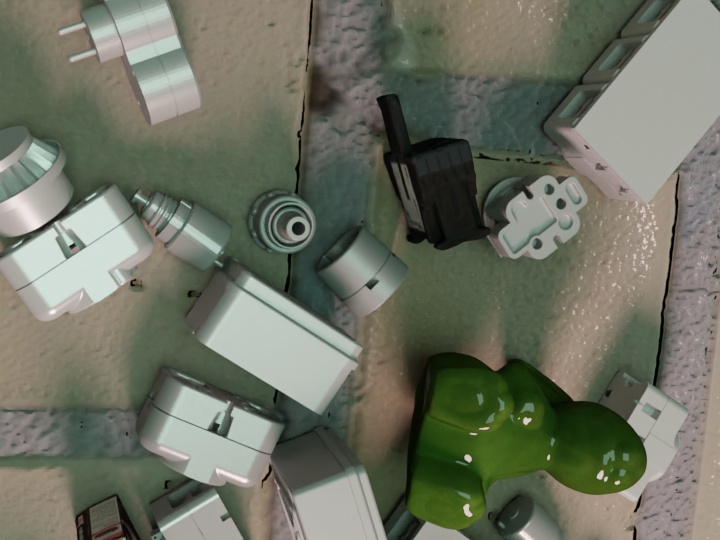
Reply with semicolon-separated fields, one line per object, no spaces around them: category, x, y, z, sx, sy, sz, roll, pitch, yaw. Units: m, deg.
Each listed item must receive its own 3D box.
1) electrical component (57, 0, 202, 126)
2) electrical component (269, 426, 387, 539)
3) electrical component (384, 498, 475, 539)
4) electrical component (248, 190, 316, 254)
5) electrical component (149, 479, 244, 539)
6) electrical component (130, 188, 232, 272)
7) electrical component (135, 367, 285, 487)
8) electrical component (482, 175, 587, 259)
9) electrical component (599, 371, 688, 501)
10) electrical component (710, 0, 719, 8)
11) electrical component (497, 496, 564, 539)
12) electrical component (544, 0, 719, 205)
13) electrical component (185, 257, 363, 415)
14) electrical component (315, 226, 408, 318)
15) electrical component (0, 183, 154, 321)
electrical component;-0.167;-0.164;0.731;0.074;0.052;0.138;-23;103;-14
electrical component;-0.021;0.185;0.794;0.056;0.109;0.108;-19;102;-12
electrical component;0.084;0.276;0.864;0.186;0.060;0.105;38;85;-18
electrical component;-0.052;-0.033;0.779;0.048;0.062;0.048;-2;98;-18
electrical component;-0.115;0.206;0.796;0.056;0.050;0.089;-30;105;-13
electrical component;-0.128;-0.032;0.767;0.078;0.040;0.040;35;86;-19
electrical component;-0.112;0.118;0.784;0.095;0.054;0.059;26;89;-19
electrical component;0.130;-0.043;0.840;0.078;0.057;0.058;-37;106;-10
electrical component;0.226;0.140;0.897;0.056;0.050;0.089;33;86;-19
electrical component;0.287;-0.238;0.874;0.078;0.040;0.040;41;84;-18
electrical component;0.148;0.221;0.888;0.078;0.040;0.040;45;83;-18
electrical component;0.230;-0.138;0.857;0.089;0.062;0.150;42;84;-18
electrical component;-0.062;0.046;0.779;0.113;0.078;0.057;34;89;-19
electrical component;0.000;0.000;0.806;0.047;0.055;0.055;45;83;-14
electrical component;-0.194;-0.010;0.742;0.095;0.054;0.059;-35;106;-11
